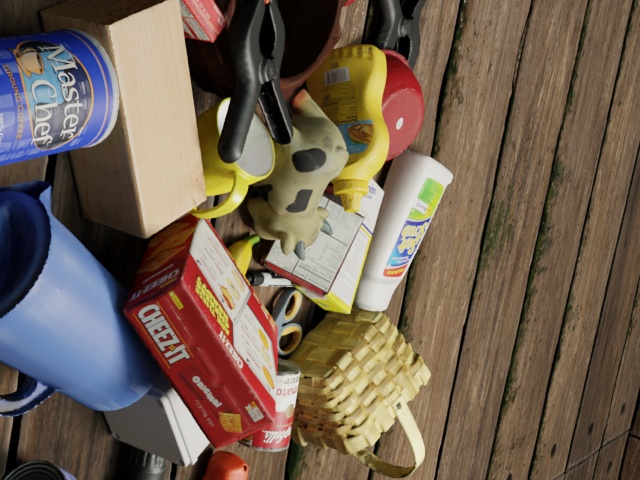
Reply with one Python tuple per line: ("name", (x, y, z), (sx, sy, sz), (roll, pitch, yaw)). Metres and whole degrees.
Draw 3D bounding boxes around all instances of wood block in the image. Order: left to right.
("wood block", (-0.177, -0.120, 0.985), (0.090, 0.090, 0.206), (-38, 134, -43))

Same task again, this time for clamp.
("clamp", (-0.066, -0.157, 1.025), (0.120, 0.039, 0.171), (-47, 136, -57))
("clamp", (0.097, -0.285, 1.383), (0.164, 0.036, 0.210), (-7, 113, -52))

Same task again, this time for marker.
("marker", (-0.056, 0.049, 1.316), (0.120, 0.020, 0.020), (5, 100, -58))

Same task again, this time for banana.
("banana", (-0.112, 0.083, 1.226), (0.069, 0.037, 0.198), (23, 84, -56))

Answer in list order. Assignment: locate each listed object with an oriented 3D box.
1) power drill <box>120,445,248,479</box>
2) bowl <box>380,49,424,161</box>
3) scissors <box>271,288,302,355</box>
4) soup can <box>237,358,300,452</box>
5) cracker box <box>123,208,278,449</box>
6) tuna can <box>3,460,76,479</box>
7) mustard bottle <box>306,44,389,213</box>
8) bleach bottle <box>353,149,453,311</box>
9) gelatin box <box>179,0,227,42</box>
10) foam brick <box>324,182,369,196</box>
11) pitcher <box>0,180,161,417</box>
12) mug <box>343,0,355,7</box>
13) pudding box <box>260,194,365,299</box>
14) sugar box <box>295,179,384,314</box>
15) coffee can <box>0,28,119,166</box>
("power drill", (-0.164, 0.296, 1.228), (0.187, 0.057, 0.184), (-1, 109, -54))
("bowl", (0.083, -0.159, 1.367), (0.161, 0.055, 0.162), (-26, 131, -34))
("scissors", (-0.065, 0.102, 1.305), (0.201, 0.016, 0.096), (18, 83, -67))
("soup can", (-0.064, 0.203, 1.327), (0.068, 0.069, 0.102), (-5, 107, -56))
("cracker box", (-0.110, 0.080, 1.042), (0.164, 0.072, 0.213), (59, 9, -17))
("tuna can", (-0.269, 0.256, 1.018), (0.086, 0.086, 0.033), (-63, 149, -17))
("mustard bottle", (0.033, -0.127, 1.247), (0.058, 0.096, 0.191), (19, 66, -61))
("bleach bottle", (0.104, 0.004, 1.504), (0.102, 0.068, 0.251), (26, 84, -57))
("gelatin box", (-0.140, -0.224, 0.996), (0.030, 0.089, 0.073), (-61, 146, -18))
("foam brick", (0.016, -0.085, 1.312), (0.051, 0.078, 0.053), (32, 78, -58))
("pitcher", (-0.241, 0.074, 0.945), (0.149, 0.145, 0.242), (-26, 146, 7))
("mug", (0.027, -0.328, 1.209), (0.081, 0.093, 0.117), (-47, 139, -29))
("pudding box", (-0.009, 0.002, 1.300), (0.113, 0.090, 0.039), (-63, -174, -15))
("sugar box", (0.027, -0.003, 1.379), (0.093, 0.048, 0.176), (43, 57, -55))
("coffee can", (-0.249, -0.114, 0.865), (0.140, 0.103, 0.103), (-23, 122, -51))
